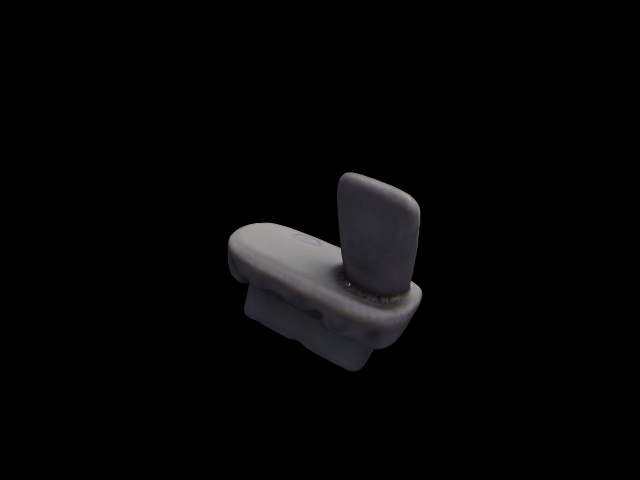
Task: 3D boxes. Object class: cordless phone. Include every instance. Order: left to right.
[{"bbox_3d":[0.004,0.001,0.400,0.147,0.185,0.094,21,58,14],"label":"cordless phone"}]
